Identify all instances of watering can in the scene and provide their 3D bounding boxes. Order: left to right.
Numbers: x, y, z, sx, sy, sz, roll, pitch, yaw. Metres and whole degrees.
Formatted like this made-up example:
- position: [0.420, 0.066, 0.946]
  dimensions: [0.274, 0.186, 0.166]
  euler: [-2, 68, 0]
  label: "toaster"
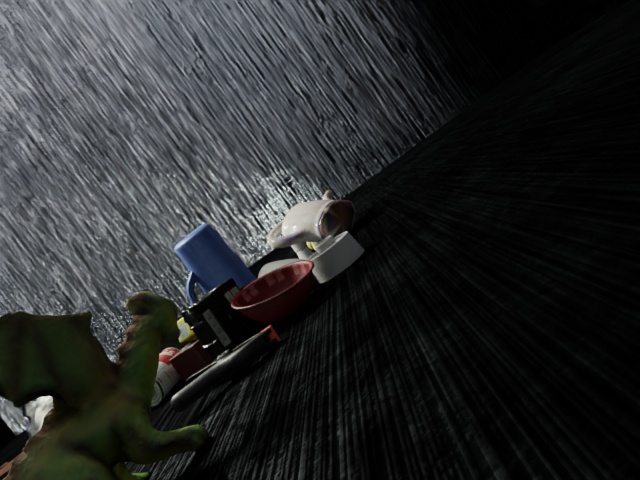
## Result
- position: [0.004, -0.072, 1.435]
  dimensions: [0.224, 0.102, 0.354]
  euler: [-2, 27, 39]
  label: "watering can"

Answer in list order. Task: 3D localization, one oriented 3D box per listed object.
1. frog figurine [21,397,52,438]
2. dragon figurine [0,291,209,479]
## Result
- position: [-0.757, 0.511, 1.467]
  dimensions: [0.159, 0.138, 0.122]
  euler: [-1, -9, 29]
  label: "frog figurine"
- position: [-0.267, 0.188, 0.502]
  dimensions: [0.120, 0.242, 0.417]
  euler: [-28, 7, 38]
  label: "dragon figurine"
